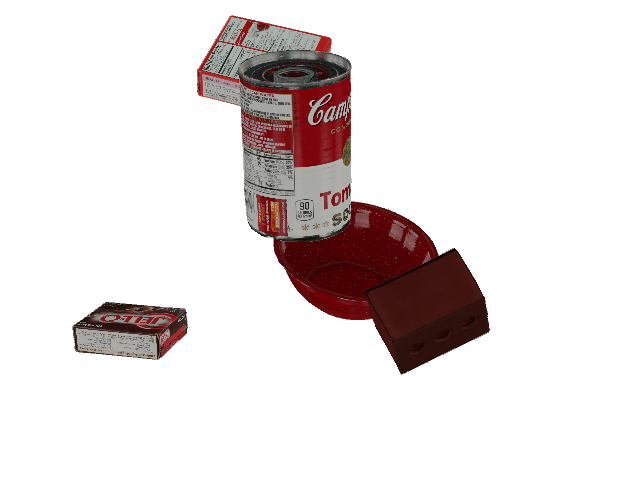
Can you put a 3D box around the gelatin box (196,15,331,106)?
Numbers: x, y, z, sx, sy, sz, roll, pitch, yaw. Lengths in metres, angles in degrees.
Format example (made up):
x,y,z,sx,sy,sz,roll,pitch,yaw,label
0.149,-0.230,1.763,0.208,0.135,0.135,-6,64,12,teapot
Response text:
x,y,z,sx,sy,sz,roll,pitch,yaw,label
-0.044,-0.136,0.837,0.089,0.073,0.030,14,-38,9,gelatin box

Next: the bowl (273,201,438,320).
x,y,z,sx,sy,sz,roll,pitch,yaw,label
0.032,0.028,1.042,0.162,0.055,0.162,5,36,-4,bowl

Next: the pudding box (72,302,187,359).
x,y,z,sx,sy,sz,roll,pitch,yaw,label
-0.230,0.109,1.295,0.114,0.039,0.090,2,15,15,pudding box

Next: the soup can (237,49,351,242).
x,y,z,sx,sy,sz,roll,pitch,yaw,label
-0.015,-0.058,0.654,0.068,0.102,0.068,-1,26,0,soup can

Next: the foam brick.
x,y,z,sx,sy,sz,roll,pitch,yaw,label
0.081,0.053,0.800,0.078,0.051,0.053,-26,-38,-5,foam brick
